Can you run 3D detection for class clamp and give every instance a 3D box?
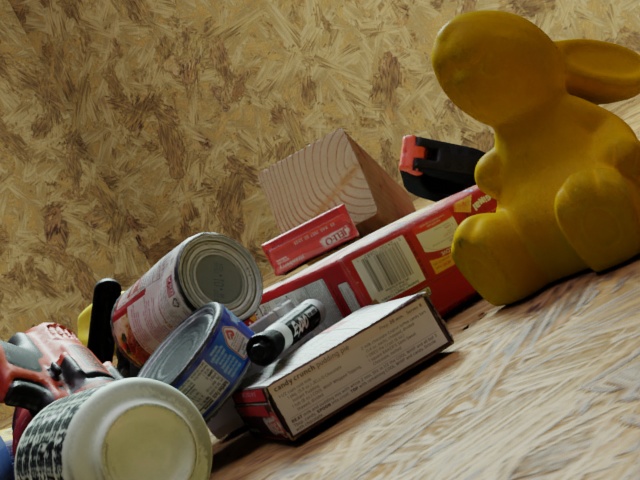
[{"bbox_3d":[-0.215,0.154,1.023,0.036,0.164,0.210,5,-31,-16],"label":"clamp"},{"bbox_3d":[0.131,-0.042,0.844,0.120,0.039,0.171,-13,-22,34],"label":"clamp"}]

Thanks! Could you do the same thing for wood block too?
[{"bbox_3d":[0.033,-0.019,1.022,0.091,0.090,0.206,-27,-21,13],"label":"wood block"}]

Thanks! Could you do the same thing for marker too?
[{"bbox_3d":[-0.020,0.056,0.658,0.020,0.020,0.121,-28,0,16],"label":"marker"}]

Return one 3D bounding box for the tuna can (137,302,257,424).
[{"bbox_3d":[-0.077,0.079,0.647,0.086,0.033,0.086,-43,16,16],"label":"tuna can"}]

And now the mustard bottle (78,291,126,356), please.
[{"bbox_3d":[-0.164,0.108,1.154,0.096,0.058,0.191,-20,-27,26],"label":"mustard bottle"}]

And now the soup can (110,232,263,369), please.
[{"bbox_3d":[-0.093,0.044,0.736,0.068,0.068,0.102,-29,-4,-43],"label":"soup can"}]

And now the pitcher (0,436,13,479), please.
[{"bbox_3d":[-0.291,0.187,0.684,0.149,0.145,0.243,-17,0,2],"label":"pitcher"}]

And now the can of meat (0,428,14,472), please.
[{"bbox_3d":[-0.243,0.182,0.881,0.084,0.057,0.102,-13,1,-7],"label":"can of meat"}]

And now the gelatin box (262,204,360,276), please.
[{"bbox_3d":[-0.006,0.001,0.861,0.073,0.030,0.089,-26,-1,2],"label":"gelatin box"}]

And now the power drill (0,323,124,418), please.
[{"bbox_3d":[-0.198,0.093,0.652,0.185,0.187,0.057,32,97,49],"label":"power drill"}]

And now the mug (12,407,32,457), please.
[{"bbox_3d":[-0.191,0.156,0.796,0.117,0.093,0.081,-59,10,-5],"label":"mug"}]

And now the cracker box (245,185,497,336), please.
[{"bbox_3d":[0.041,0.034,0.810,0.163,0.072,0.214,-27,0,-31],"label":"cracker box"}]

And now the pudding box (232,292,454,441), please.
[{"bbox_3d":[0.010,0.075,0.622,0.113,0.039,0.090,-31,2,-18],"label":"pudding box"}]
